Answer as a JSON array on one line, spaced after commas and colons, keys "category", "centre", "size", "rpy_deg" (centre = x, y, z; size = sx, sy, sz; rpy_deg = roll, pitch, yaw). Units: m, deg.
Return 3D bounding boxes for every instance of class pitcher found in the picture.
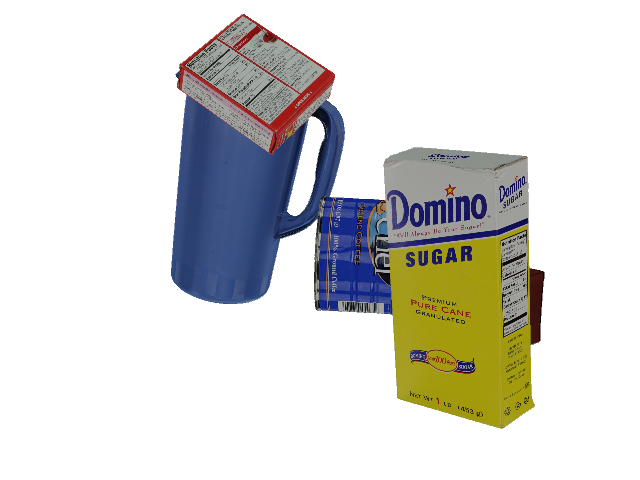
[{"category": "pitcher", "centre": [-0.078, -0.058, 1.109], "size": [0.144, 0.243, 0.149], "rpy_deg": [0, 23, -27]}]

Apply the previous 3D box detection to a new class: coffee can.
[{"category": "coffee can", "centre": [0.069, 0.015, 0.935], "size": [0.140, 0.103, 0.103], "rpy_deg": [3, 0, 5]}]

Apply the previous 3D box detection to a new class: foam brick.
[{"category": "foam brick", "centre": [0.194, 0.068, 1.103], "size": [0.051, 0.078, 0.053], "rpy_deg": [-14, 20, -43]}]

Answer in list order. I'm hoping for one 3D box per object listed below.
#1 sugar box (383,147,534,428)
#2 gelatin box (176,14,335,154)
[{"category": "sugar box", "centre": [0.092, 0.029, 0.716], "size": [0.094, 0.176, 0.048], "rpy_deg": [9, 22, 42]}, {"category": "gelatin box", "centre": [-0.046, -0.114, 0.766], "size": [0.089, 0.073, 0.030], "rpy_deg": [35, -33, 12]}]
